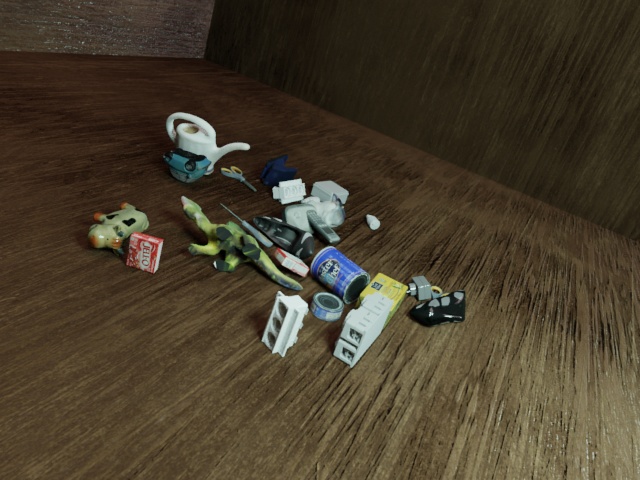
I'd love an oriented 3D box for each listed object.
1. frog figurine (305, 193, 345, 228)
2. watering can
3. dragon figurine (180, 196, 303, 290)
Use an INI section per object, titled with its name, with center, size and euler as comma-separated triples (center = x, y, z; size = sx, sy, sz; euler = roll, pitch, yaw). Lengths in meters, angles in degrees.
[frog figurine]
center = 0.006, -0.092, 1.837
size = 0.159, 0.120, 0.140
euler = -22, 42, -2
[watering can]
center = -0.416, -0.330, 1.869
size = 0.349, 0.219, 0.106
euler = 26, 44, 12
[dragon figurine]
center = -0.227, 0.004, 1.467
size = 0.408, 0.121, 0.246
euler = 32, 17, -11
